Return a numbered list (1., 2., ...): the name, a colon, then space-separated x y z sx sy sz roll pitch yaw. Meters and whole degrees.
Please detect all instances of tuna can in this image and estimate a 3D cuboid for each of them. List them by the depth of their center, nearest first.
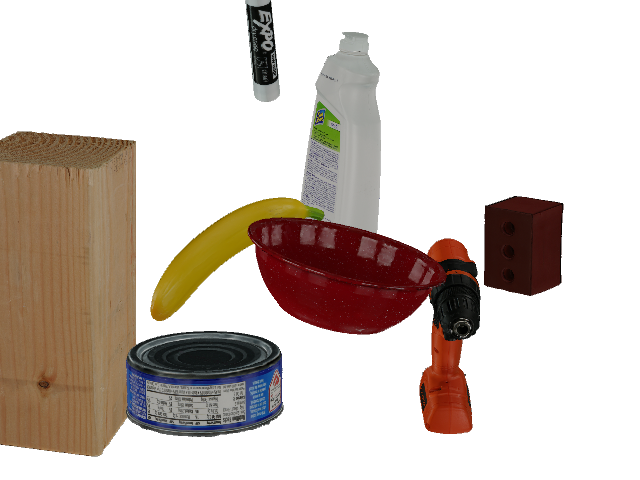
1. tuna can: -0.063 0.076 0.580 0.086 0.034 0.086 0 10 0

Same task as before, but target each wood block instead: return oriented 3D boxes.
1. wood block: -0.185 0.035 0.751 0.091 0.206 0.090 6 18 7

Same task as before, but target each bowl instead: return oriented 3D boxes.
1. bowl: 0.016 0.032 0.848 0.162 0.055 0.162 12 14 -3

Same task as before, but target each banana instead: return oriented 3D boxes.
1. banana: -0.090 0.011 1.026 0.198 0.069 0.037 -31 40 3

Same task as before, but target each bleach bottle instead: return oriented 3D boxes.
1. bleach bottle: 0.029 -0.097 1.156 0.067 0.251 0.103 -9 25 -36

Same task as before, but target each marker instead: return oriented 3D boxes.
1. marker: -0.041 -0.147 0.722 0.020 0.020 0.121 -2 -45 2

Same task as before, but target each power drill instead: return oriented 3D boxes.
1. power drill: 0.142 0.112 1.153 0.057 0.188 0.184 3 24 2

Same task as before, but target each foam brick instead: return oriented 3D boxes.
1. foam brick: 0.182 0.004 0.960 0.053 0.078 0.051 12 22 42
